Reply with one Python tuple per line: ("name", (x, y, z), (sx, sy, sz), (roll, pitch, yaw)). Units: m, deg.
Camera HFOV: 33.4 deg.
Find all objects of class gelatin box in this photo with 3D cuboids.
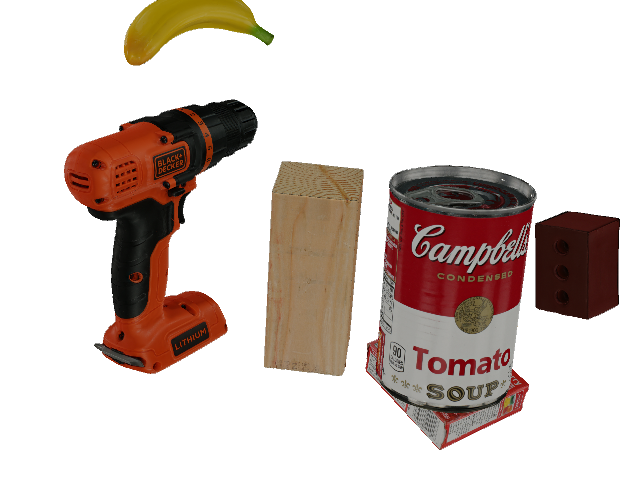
("gelatin box", (0.085, 0.093, 0.731), (0.073, 0.030, 0.089), (-18, 43, -28))

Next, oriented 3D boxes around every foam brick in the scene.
("foam brick", (0.215, 0.020, 0.892), (0.053, 0.078, 0.051), (11, 22, 43))

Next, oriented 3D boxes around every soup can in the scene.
("soup can", (0.063, 0.022, 0.511), (0.068, 0.102, 0.068), (3, 20, -1))

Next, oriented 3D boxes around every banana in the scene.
("banana", (-0.124, -0.208, 1.018), (0.070, 0.037, 0.197), (45, 38, 19))

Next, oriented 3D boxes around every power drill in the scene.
("power drill", (-0.112, -0.007, 0.816), (0.057, 0.188, 0.184), (15, 27, 34))

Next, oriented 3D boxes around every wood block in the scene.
("wood block", (-0.008, 0.030, 1.141), (0.090, 0.206, 0.090), (6, 25, 4))
